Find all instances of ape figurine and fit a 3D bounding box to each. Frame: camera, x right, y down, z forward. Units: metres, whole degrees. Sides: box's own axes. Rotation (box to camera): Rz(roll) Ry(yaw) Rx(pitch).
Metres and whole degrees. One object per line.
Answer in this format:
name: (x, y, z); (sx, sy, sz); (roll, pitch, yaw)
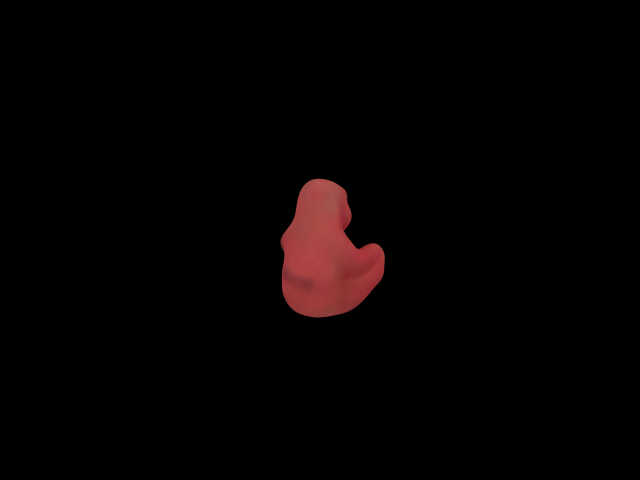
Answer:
ape figurine: (0.004, 0.001, 0.400); (0.077, 0.092, 0.076); (21, 33, 36)
